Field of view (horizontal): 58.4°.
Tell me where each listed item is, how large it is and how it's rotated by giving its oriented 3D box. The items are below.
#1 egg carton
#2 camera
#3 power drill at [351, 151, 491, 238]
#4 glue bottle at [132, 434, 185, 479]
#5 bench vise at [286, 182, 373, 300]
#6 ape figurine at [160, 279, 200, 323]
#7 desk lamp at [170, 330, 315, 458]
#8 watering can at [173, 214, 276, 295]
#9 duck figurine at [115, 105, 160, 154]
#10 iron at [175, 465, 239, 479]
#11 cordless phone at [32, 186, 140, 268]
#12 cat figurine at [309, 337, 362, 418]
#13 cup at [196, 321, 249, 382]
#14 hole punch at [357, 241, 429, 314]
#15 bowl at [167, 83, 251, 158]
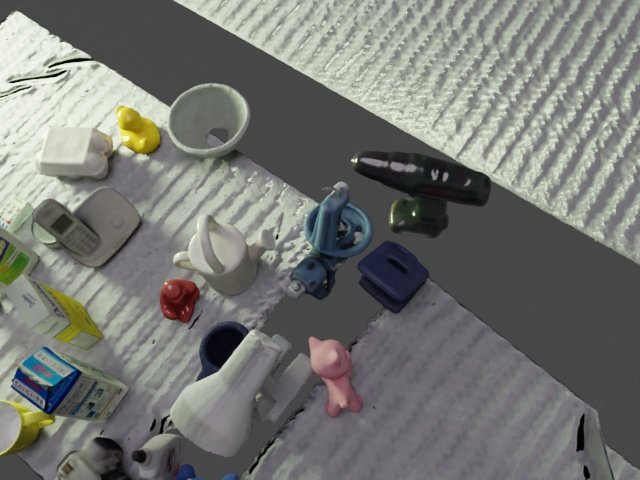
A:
[{"bbox_3d":[-0.497,-0.176,1.162,0.150,0.069,0.107,1,68,5],"label":"egg carton"},{"bbox_3d":[-0.355,0.405,0.901,0.136,0.101,0.143,34,75,16],"label":"camera"},{"bbox_3d":[0.170,-0.079,0.994,0.229,0.208,0.075,7,69,8],"label":"power drill"},{"bbox_3d":[-0.253,0.336,0.881,0.037,0.173,0.078,0,68,5],"label":"glue bottle"},{"bbox_3d":[0.020,0.006,0.965,0.121,0.220,0.207,14,70,10],"label":"bench vise"},{"bbox_3d":[-0.256,0.099,1.020,0.078,0.092,0.076,-34,69,-9],"label":"ape figurine"},{"bbox_3d":[-0.113,0.228,0.891,0.117,0.214,0.203,34,75,17],"label":"desk lamp"},{"bbox_3d":[-0.167,0.017,0.990,0.173,0.194,0.100,-30,69,-7],"label":"watering can"},{"bbox_3d":[-0.378,-0.231,1.166,0.077,0.086,0.104,-39,70,-11],"label":"duck figurine"},{"bbox_3d":[-0.200,0.472,0.839,0.118,0.141,0.258,7,69,8],"label":"iron"},{"bbox_3d":[-0.425,-0.043,1.041,0.094,0.185,0.148,31,74,16],"label":"cordless phone"},{"bbox_3d":[0.024,0.219,0.935,0.067,0.118,0.127,-17,68,-2],"label":"cat figurine"},{"bbox_3d":[-0.156,0.203,0.969,0.091,0.095,0.118,34,75,17],"label":"cup"},{"bbox_3d":[0.128,0.056,1.006,0.108,0.091,0.101,39,76,18],"label":"hole punch"},{"bbox_3d":[-0.217,-0.228,1.158,0.167,0.075,0.167,-2,68,4],"label":"bowl"}]
